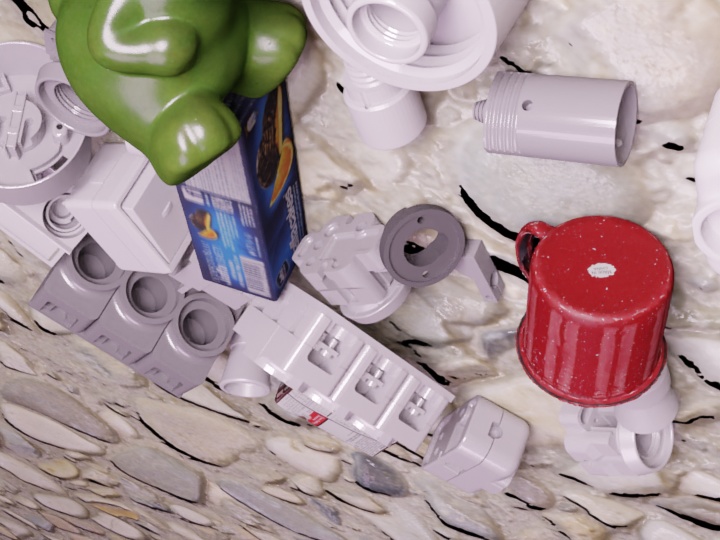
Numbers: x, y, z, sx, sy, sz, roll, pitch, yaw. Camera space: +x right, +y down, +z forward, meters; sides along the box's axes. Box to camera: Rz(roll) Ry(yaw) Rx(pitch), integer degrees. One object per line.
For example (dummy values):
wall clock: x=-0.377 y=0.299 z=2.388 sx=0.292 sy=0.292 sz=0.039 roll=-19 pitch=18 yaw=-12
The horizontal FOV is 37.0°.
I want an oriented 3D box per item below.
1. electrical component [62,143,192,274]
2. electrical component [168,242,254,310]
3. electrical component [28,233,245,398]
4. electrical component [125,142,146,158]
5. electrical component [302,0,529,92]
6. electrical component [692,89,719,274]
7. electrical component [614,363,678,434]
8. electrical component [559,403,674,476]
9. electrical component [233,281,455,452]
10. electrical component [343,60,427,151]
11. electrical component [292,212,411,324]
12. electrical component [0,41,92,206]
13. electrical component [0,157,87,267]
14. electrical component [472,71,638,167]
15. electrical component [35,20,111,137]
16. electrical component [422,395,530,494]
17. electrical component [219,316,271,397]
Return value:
electrical component: x=-0.159 y=-0.041 z=0.797 sx=0.061 sy=0.061 sz=0.096 roll=5 pitch=145 yaw=33
electrical component: x=-0.107 y=-0.003 z=0.841 sx=0.064 sy=0.042 sz=0.081 roll=34 pitch=151 yaw=-18
electrical component: x=-0.183 y=0.026 z=0.897 sx=0.150 sy=0.089 sz=0.062 roll=35 pitch=150 yaw=-16
electrical component: x=-0.127 y=-0.091 z=0.715 sx=0.046 sy=0.040 sz=0.040 roll=14 pitch=149 yaw=9
electrical component: x=0.023 y=-0.132 z=0.508 sx=0.108 sy=0.060 sz=0.108 roll=19 pitch=150 yaw=11
electrical component: x=0.198 y=-0.038 z=0.527 sx=0.054 sy=0.059 sz=0.095 roll=8 pitch=147 yaw=29
electrical component: x=0.192 y=0.080 z=0.739 sx=0.045 sy=0.045 sz=0.055 roll=6 pitch=145 yaw=31
electrical component: x=0.193 y=0.121 z=0.793 sx=0.057 sy=0.058 sz=0.078 roll=-6 pitch=138 yaw=48
electrical component: x=-0.014 y=0.074 z=0.820 sx=0.150 sy=0.061 sz=0.089 roll=37 pitch=175 yaw=-35
electrical component: x=0.010 y=-0.101 z=0.590 sx=0.040 sy=0.040 sz=0.078 roll=9 pitch=147 yaw=28
electrical component: x=0.000 y=0.000 z=0.746 sx=0.078 sy=0.058 sz=0.057 roll=-5 pitch=136 yaw=43
electrical component: x=-0.232 y=-0.096 z=0.733 sx=0.099 sy=0.099 sz=0.064 roll=23 pitch=157 yaw=5
electrical component: x=-0.259 y=-0.072 z=0.816 sx=0.121 sy=0.078 sz=0.063 roll=41 pitch=176 yaw=-26
electrical component: x=0.097 y=-0.079 z=0.555 sx=0.081 sy=0.043 sz=0.043 roll=10 pitch=147 yaw=26
electrical component: x=-0.167 y=-0.122 z=0.677 sx=0.078 sy=0.057 sz=0.058 roll=25 pitch=151 yaw=2
electrical component: x=0.101 y=0.152 z=0.918 sx=0.059 sy=0.053 sz=0.095 roll=29 pitch=151 yaw=-6
electrical component: x=-0.095 y=0.072 z=0.929 sx=0.044 sy=0.065 sz=0.044 roll=4 pitch=155 yaw=2
